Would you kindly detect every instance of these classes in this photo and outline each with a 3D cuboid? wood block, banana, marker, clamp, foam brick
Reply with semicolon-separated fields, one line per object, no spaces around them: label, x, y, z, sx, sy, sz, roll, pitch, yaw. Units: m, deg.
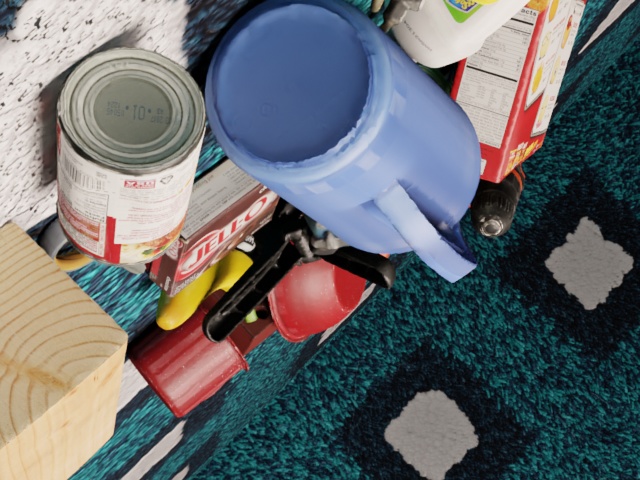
wood block;-0.178;0.088;0.622;0.090;0.091;0.206;-42;171;-25
banana;-0.091;0.039;0.928;0.037;0.069;0.197;-14;173;18
marker;-0.071;0.000;0.978;0.020;0.020;0.121;-46;172;0
clamp;-0.006;0.001;0.914;0.165;0.036;0.210;-14;-149;19
foam brick;-0.080;0.066;1.055;0.052;0.078;0.051;-39;171;-35

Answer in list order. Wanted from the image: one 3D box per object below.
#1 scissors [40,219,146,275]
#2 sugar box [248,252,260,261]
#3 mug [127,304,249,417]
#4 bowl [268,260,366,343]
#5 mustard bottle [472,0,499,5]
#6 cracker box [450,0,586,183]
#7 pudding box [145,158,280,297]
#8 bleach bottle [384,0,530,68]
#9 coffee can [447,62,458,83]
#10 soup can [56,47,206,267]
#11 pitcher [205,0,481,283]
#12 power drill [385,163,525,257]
scissors;-0.121;-0.011;0.695;0.096;0.016;0.201;-46;172;6
sugar box;-0.039;0.024;1.174;0.093;0.048;0.176;-46;168;1
mug;-0.125;0.119;1.017;0.081;0.093;0.117;-39;147;-14
bowl;0.006;0.023;1.048;0.161;0.055;0.162;4;90;-66
mustard bottle;0.112;-0.229;0.570;0.096;0.058;0.192;-60;169;-45
cracker box;0.176;-0.174;0.943;0.164;0.072;0.214;-33;139;-60
pudding box;-0.077;-0.018;0.795;0.113;0.039;0.090;-42;170;-30
bleach bottle;0.113;-0.204;0.710;0.067;0.102;0.251;-27;168;-44
coffee can;0.191;-0.177;1.139;0.103;0.103;0.140;-45;172;-6
soup can;-0.094;-0.038;0.519;0.068;0.068;0.102;-42;170;-26
pitcher;0.026;-0.060;0.678;0.242;0.149;0.145;21;80;-72
power drill;0.123;-0.035;1.107;0.188;0.057;0.184;-23;-156;26
